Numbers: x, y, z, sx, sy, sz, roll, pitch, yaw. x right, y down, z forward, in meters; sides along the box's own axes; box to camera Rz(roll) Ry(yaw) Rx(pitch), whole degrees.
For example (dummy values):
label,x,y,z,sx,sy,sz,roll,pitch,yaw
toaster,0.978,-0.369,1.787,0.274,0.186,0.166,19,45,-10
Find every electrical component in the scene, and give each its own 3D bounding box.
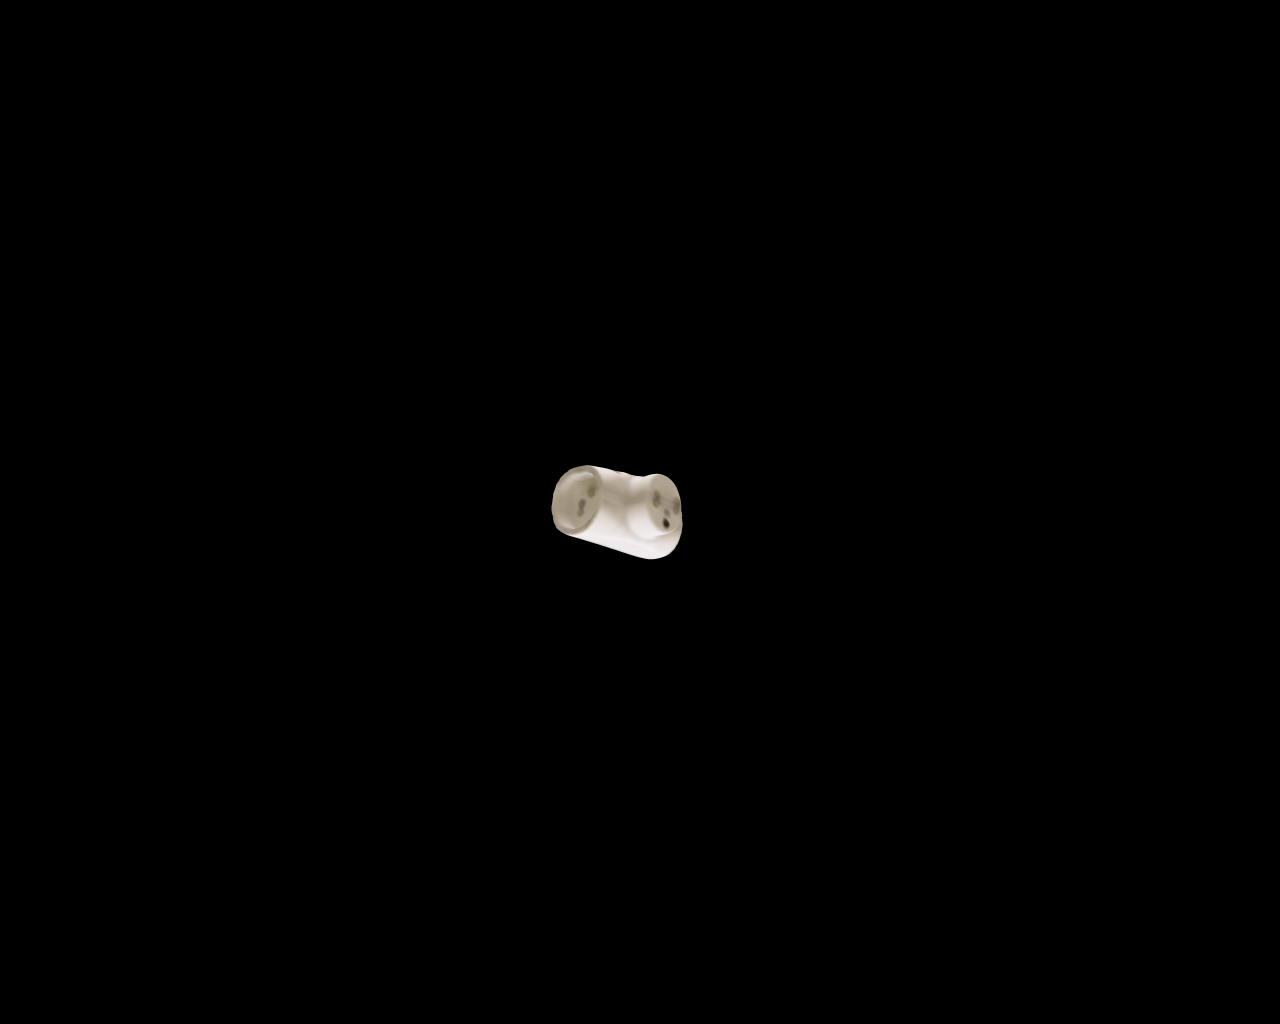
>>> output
label,x,y,z,sx,sy,sz,roll,pitch,yaw
electrical component,0.001,-0.003,0.650,0.079,0.044,0.077,-14,-22,38
